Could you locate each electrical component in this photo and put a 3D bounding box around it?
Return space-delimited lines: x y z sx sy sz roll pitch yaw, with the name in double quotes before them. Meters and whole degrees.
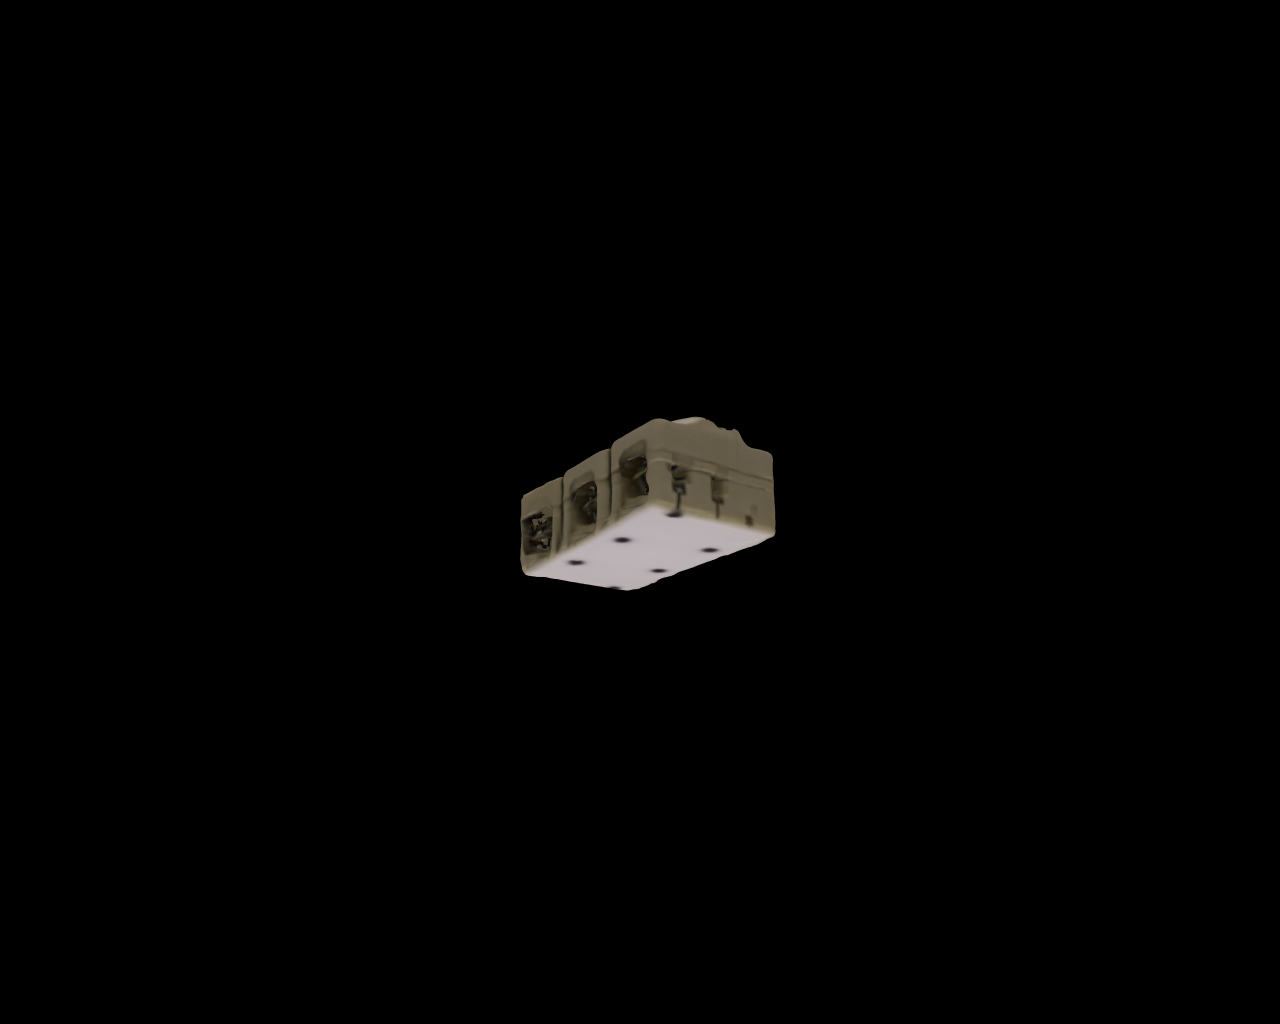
"electrical component" 0.001 -0.003 0.650 0.089 0.062 0.150 14 -24 -33
